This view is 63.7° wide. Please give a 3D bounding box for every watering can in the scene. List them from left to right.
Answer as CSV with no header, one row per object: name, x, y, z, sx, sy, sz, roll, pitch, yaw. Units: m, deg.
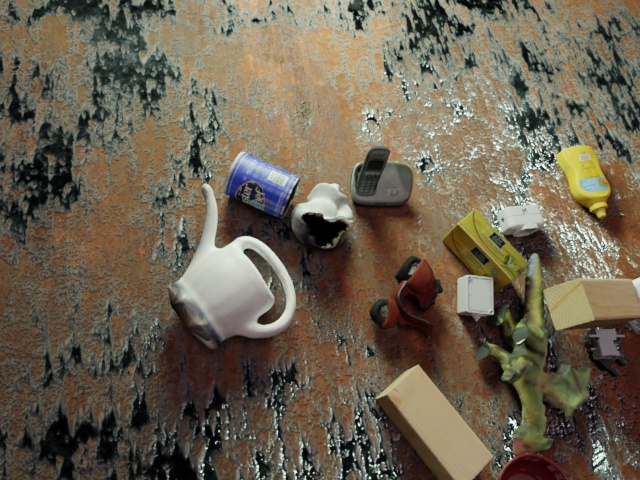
watering can,-0.204,0.064,1.032,0.227,0.102,0.350,-35,77,-21

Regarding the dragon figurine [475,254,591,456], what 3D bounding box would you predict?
dragon figurine,0.475,0.251,1.091,0.241,0.121,0.417,38,66,-11

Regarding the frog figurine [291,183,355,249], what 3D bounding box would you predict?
frog figurine,0.003,-0.058,1.143,0.137,0.120,0.163,-5,32,-4
